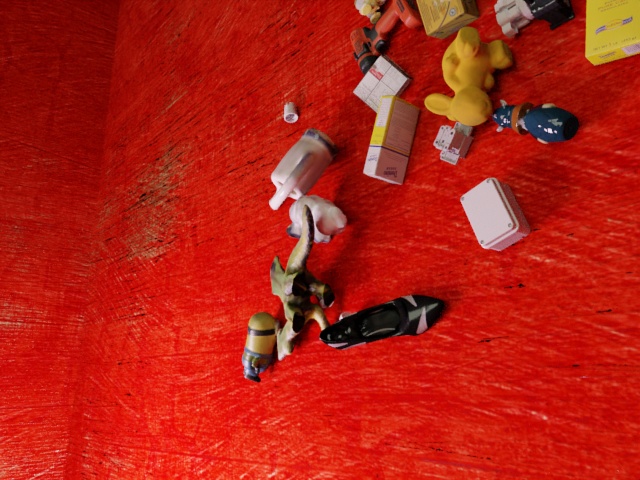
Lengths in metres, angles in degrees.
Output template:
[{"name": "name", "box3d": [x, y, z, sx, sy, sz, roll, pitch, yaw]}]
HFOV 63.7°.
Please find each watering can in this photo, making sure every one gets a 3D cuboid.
[{"name": "watering can", "box3d": [-0.060, -0.170, 1.330, 0.104, 0.226, 0.347, 38, -7, -7]}]

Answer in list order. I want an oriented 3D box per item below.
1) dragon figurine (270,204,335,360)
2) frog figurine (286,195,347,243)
[{"name": "dragon figurine", "box3d": [-0.073, 0.104, 1.250, 0.122, 0.407, 0.244, -5, 11, -31]}, {"name": "frog figurine", "box3d": [0.004, -0.061, 1.221, 0.137, 0.125, 0.157, 31, -30, -10]}]
